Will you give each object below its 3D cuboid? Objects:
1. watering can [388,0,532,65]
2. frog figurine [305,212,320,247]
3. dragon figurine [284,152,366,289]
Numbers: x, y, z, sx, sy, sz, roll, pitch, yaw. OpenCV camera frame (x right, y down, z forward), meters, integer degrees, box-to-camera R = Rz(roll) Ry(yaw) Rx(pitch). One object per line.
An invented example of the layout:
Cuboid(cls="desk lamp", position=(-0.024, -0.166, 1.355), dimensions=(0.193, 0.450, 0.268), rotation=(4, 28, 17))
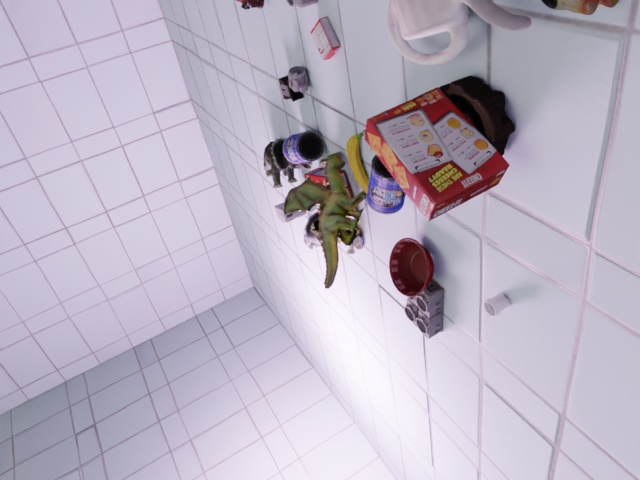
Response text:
Cuboid(cls="watering can", position=(0.208, -0.417, 0.871), dimensions=(0.349, 0.105, 0.221), rotation=(21, 133, 65))
Cuboid(cls="frog figurine", position=(0.000, -0.039, 1.950), dimensions=(0.158, 0.122, 0.138), rotation=(143, 134, -80))
Cuboid(cls="dragon figurine", position=(0.005, -0.080, 1.591), dimensions=(0.243, 0.413, 0.121), rotation=(23, 173, 2))
